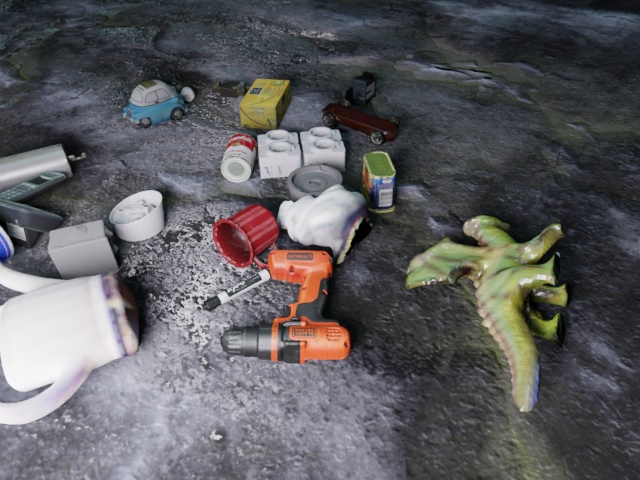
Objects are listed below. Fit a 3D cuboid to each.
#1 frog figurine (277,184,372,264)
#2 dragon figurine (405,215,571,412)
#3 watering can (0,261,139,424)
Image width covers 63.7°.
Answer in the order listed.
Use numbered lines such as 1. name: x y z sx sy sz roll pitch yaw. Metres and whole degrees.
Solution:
1. frog figurine: 0.003 -0.046 0.918 0.160 0.120 0.139 30 66 18
2. dragon figurine: 0.249 0.072 0.801 0.243 0.120 0.418 3 33 33
3. watering can: -0.387 0.102 0.746 0.225 0.101 0.354 -16 41 -20
